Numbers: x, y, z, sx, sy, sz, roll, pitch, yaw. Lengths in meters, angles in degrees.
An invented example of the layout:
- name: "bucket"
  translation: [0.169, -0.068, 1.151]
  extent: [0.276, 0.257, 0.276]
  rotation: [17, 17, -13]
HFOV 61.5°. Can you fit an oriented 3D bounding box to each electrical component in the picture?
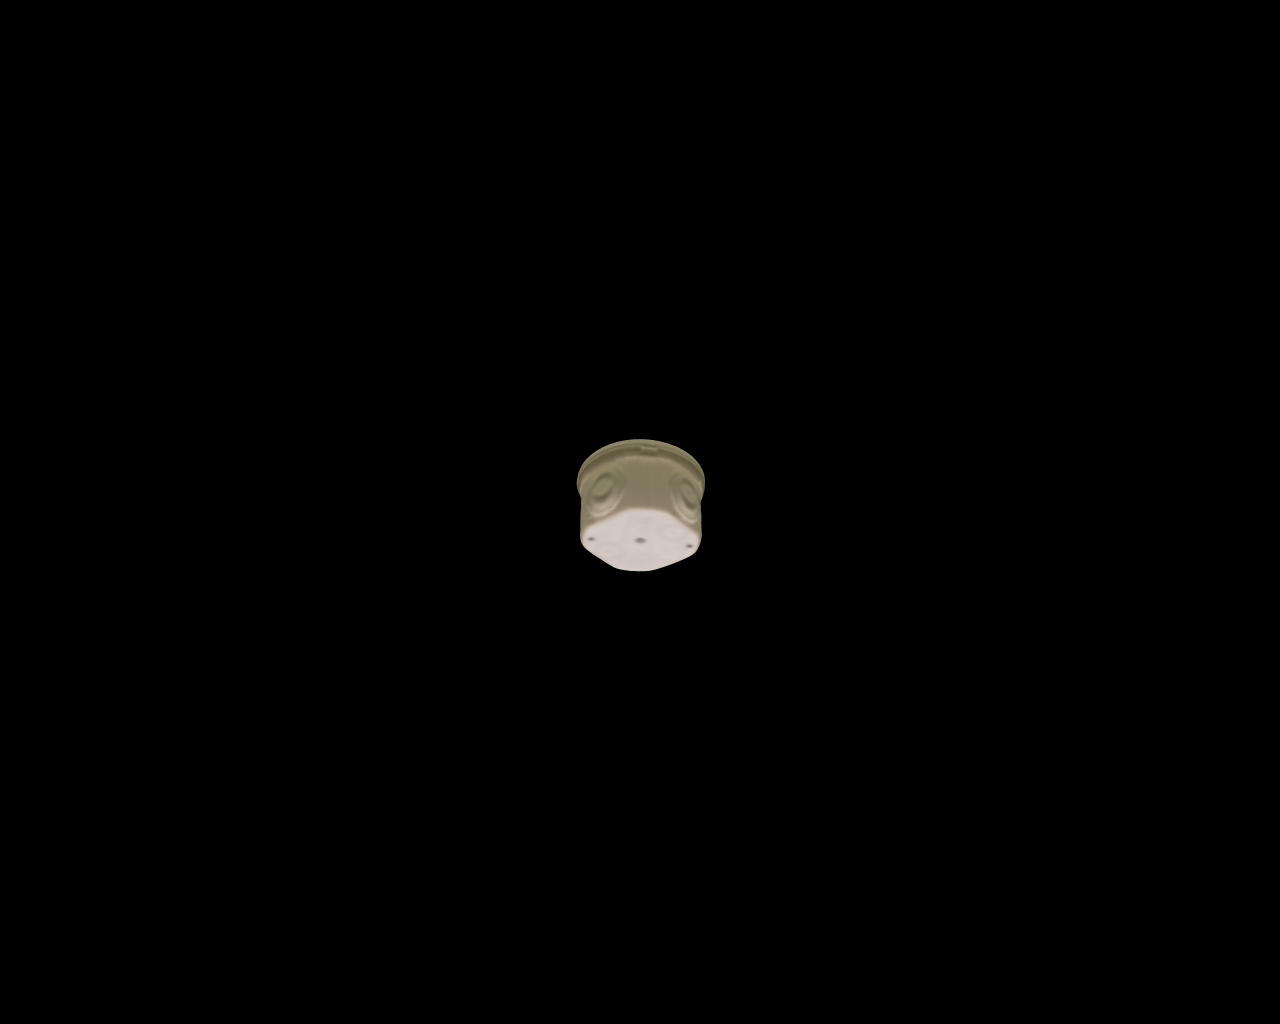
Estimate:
- name: "electrical component"
  translation: [0.001, -0.003, 0.650]
  extent: [0.080, 0.051, 0.080]
  rotation: [0, -34, 0]
